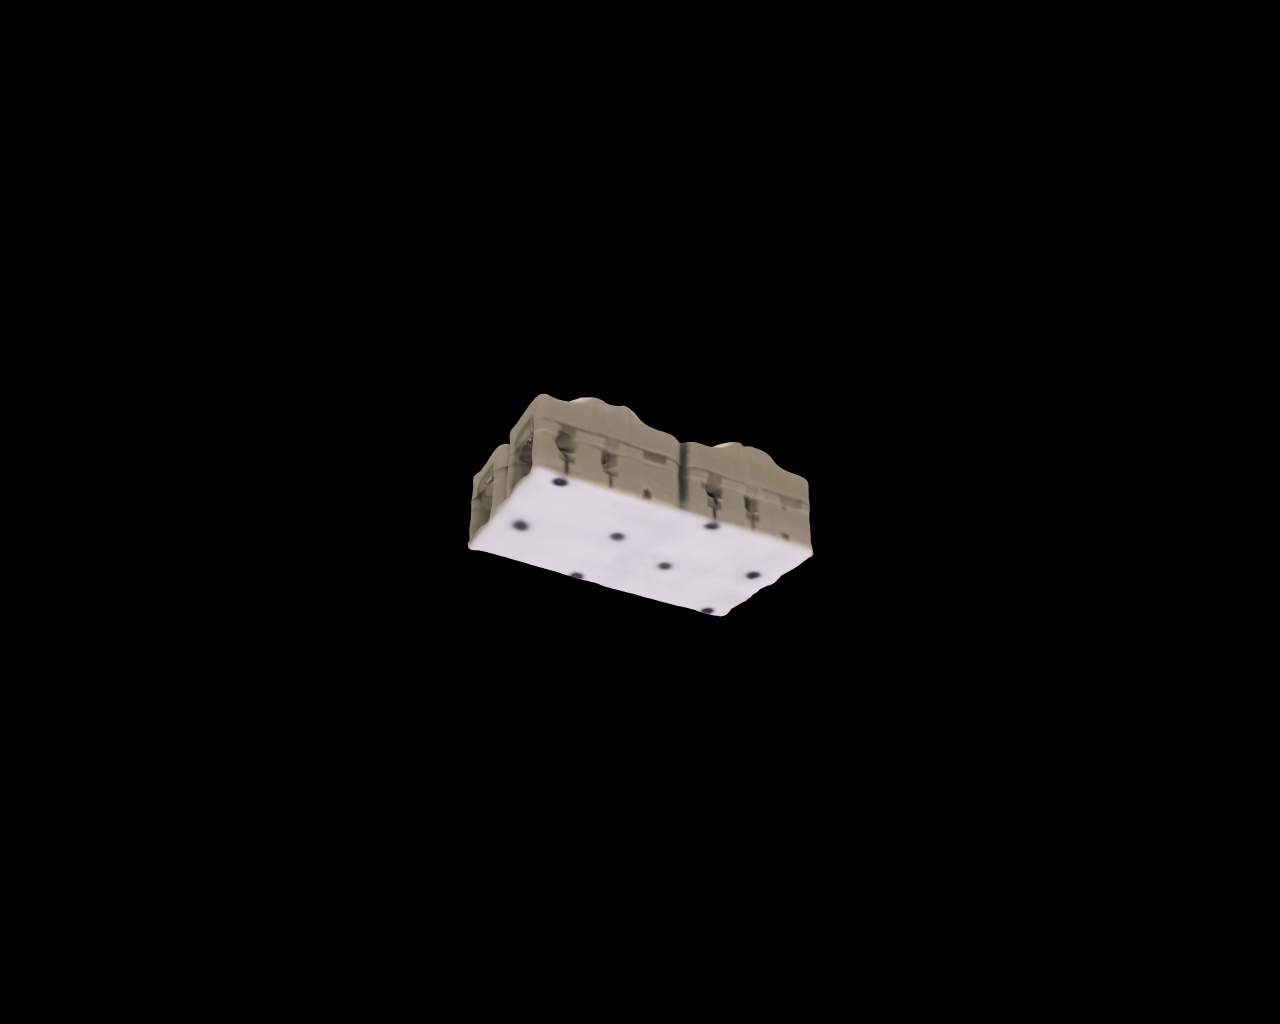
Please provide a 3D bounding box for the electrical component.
[{"bbox_3d":[0.001,-0.003,0.650,0.186,0.060,0.105,17,-36,-24],"label":"electrical component"}]
